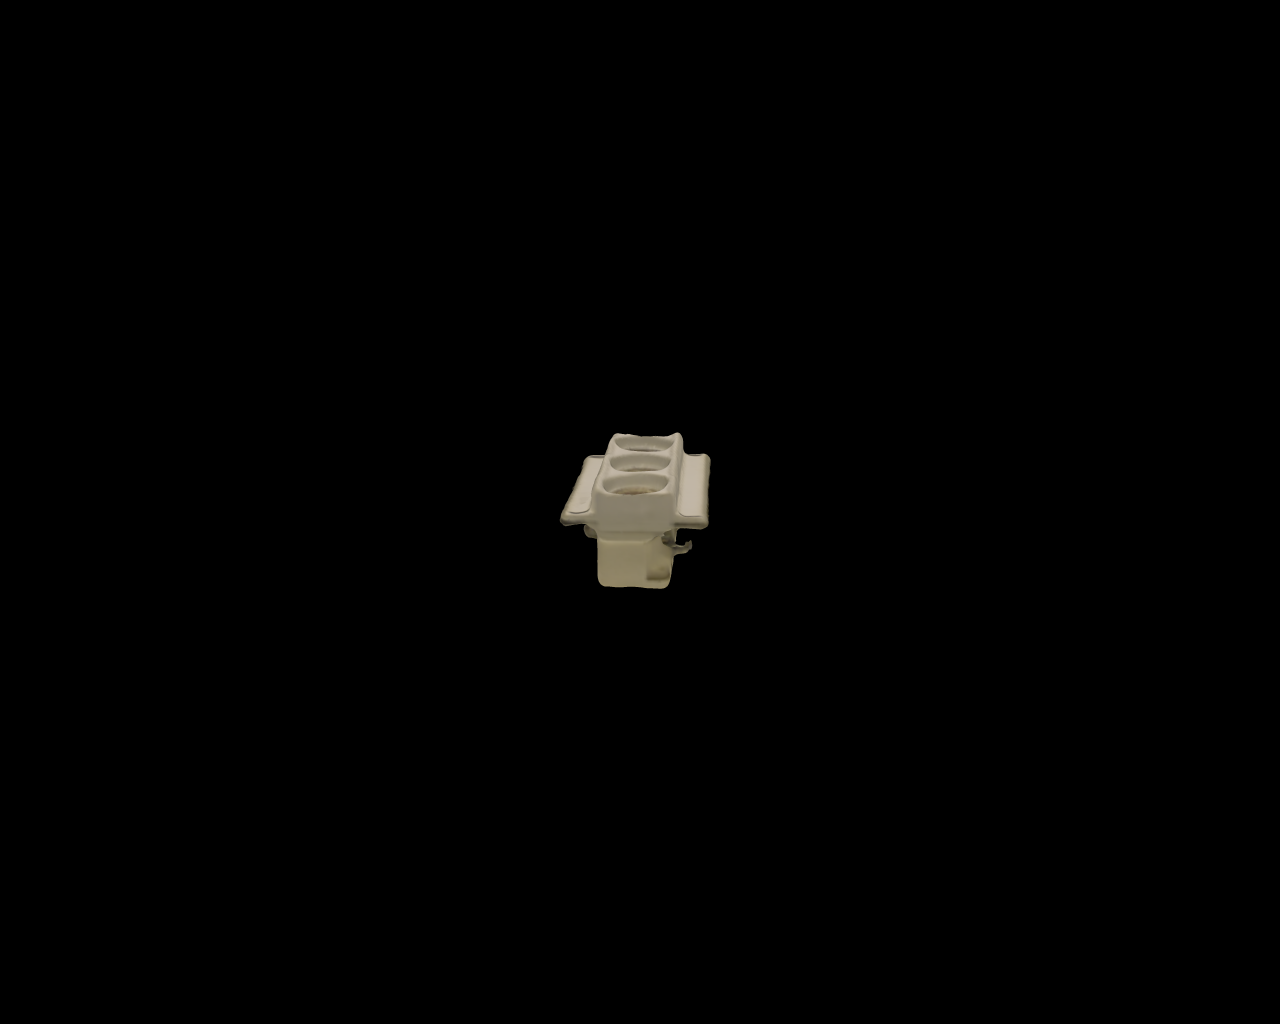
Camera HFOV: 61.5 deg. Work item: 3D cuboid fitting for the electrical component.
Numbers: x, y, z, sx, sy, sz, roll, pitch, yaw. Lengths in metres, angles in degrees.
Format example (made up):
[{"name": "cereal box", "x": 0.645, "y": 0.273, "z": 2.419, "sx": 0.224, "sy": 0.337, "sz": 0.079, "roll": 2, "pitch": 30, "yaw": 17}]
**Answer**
[{"name": "electrical component", "x": 0.001, "y": -0.003, "z": 0.650, "sx": 0.079, "sy": 0.063, "sz": 0.121, "roll": 1, "pitch": 20, "yaw": 3}]
